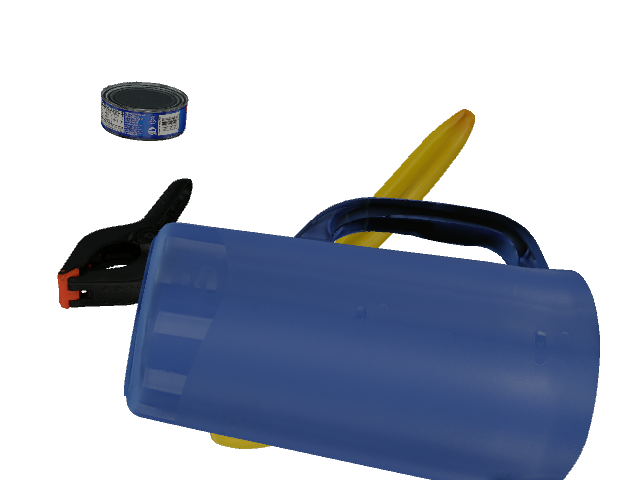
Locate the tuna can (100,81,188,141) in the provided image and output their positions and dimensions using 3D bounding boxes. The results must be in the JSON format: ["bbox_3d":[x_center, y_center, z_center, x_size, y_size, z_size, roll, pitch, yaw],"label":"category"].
[{"bbox_3d":[-0.175,-0.129,1.061,0.086,0.034,0.086,6,25,-3],"label":"tuna can"}]

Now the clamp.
[{"bbox_3d":[-0.136,0.002,0.843,0.171,0.039,0.120,-17,36,-31],"label":"clamp"}]

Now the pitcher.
[{"bbox_3d":[0.021,0.053,0.599,0.242,0.145,0.149,11,14,-6],"label":"pitcher"}]

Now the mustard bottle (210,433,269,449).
[{"bbox_3d":[-0.086,0.162,1.247,0.096,0.058,0.191,-5,29,-6],"label":"mustard bottle"}]

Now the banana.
[{"bbox_3d":[0.073,-0.040,0.986,0.037,0.197,0.070,42,-11,-4],"label":"banana"}]
